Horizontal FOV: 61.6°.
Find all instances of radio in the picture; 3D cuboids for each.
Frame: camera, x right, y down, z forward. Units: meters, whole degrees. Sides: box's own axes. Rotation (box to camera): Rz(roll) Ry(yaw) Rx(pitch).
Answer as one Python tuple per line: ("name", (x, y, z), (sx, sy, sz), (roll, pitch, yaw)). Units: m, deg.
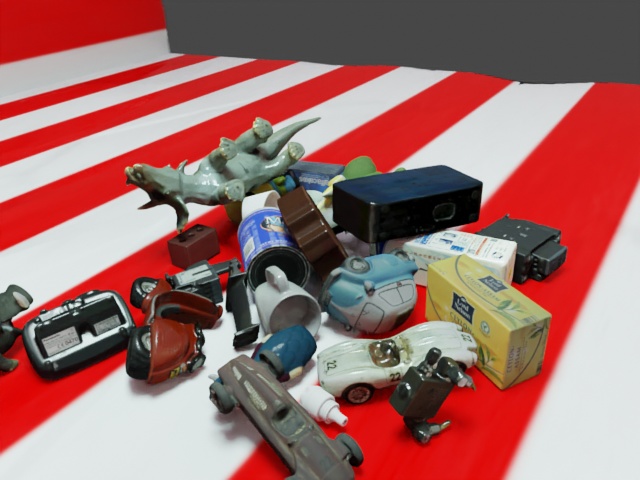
("radio", (0.146, -0.063, 0.886), (0.230, 0.073, 0.131), (-13, 27, -22))

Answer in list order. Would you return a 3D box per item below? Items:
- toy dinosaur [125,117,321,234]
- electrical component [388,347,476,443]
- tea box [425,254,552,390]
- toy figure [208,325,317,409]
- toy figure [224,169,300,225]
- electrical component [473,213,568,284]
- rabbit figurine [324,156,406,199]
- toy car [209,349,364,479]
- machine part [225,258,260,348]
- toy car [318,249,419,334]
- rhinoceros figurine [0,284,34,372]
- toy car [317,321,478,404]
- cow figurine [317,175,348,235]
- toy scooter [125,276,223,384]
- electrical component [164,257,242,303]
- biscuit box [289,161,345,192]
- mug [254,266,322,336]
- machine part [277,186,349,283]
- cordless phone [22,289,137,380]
("toy dinosaur", (-0.162, -0.130, 1.012), (0.192, 0.131, 0.405), (-19, 8, 43))
("electrical component", (0.125, 0.173, 0.596), (0.078, 0.102, 0.045), (25, 12, -43))
("tea box", (0.214, 0.101, 0.712), (0.068, 0.098, 0.170), (-15, 29, -19))
("toy figure", (-0.072, 0.166, 0.682), (0.154, 0.057, 0.064), (-31, 33, -30))
("toy figure", (-0.118, -0.092, 1.119), (0.180, 0.082, 0.089), (-24, 33, -34))
("electrical component", (0.331, 0.015, 0.888), (0.115, 0.058, 0.134), (-29, 37, -33))
("rabbit figurine", (0.092, -0.089, 1.051), (0.159, 0.121, 0.170), (-30, 48, -1))
("toy car", (-0.041, 0.197, 0.586), (0.089, 0.053, 0.202), (-29, 55, -29))
("machine part", (-0.119, 0.097, 0.797), (0.039, 0.084, 0.139), (2, 36, -21))
("toy car", (0.083, 0.083, 0.775), (0.161, 0.109, 0.103), (-10, 51, -32))
("rhinoceros figurine", (-0.474, 0.140, 0.732), (0.073, 0.111, 0.190), (6, 39, 23))
("toy car", (0.096, 0.149, 0.671), (0.202, 0.056, 0.074), (-13, 30, 0))
("cow figurine", (0.001, -0.033, 0.979), (0.167, 0.098, 0.068), (-35, 15, 27))
("toy scooter", (-0.199, 0.123, 0.755), (0.135, 0.075, 0.184), (11, 35, -23))
("electrical component", (-0.186, 0.068, 0.877), (0.119, 0.047, 0.075), (-20, 33, -25))
("biscuit box", (-0.041, -0.140, 1.211), (0.203, 0.059, 0.063), (10, 31, 24))
("mug", (-0.060, 0.088, 0.775), (0.081, 0.109, 0.107), (-26, 23, -18))
("machine part", (-0.002, -0.003, 0.854), (0.056, 0.179, 0.179), (-33, 31, 3))
("cordless phone", (-0.371, 0.119, 0.807), (0.146, 0.088, 0.184), (-24, 24, -29))
